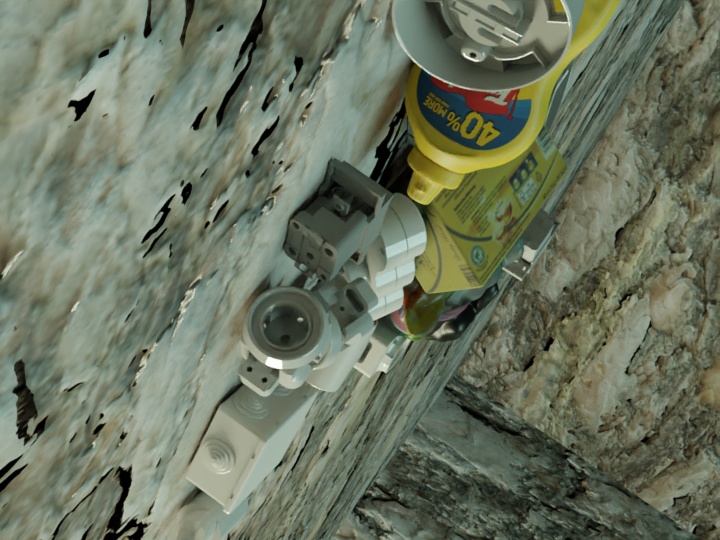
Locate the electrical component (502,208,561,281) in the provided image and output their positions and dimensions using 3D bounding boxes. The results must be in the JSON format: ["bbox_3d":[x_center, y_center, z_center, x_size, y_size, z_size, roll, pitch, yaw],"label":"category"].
[{"bbox_3d":[0.144,-0.056,1.151,0.078,0.121,0.063,-53,167,-16],"label":"electrical component"}]

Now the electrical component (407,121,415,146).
[{"bbox_3d":[0.073,-0.116,0.814,0.050,0.056,0.089,-54,170,-12],"label":"electrical component"}]

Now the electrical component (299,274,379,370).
[{"bbox_3d":[-0.031,0.041,0.808,0.078,0.058,0.057,-36,178,33],"label":"electrical component"}]

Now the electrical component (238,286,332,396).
[{"bbox_3d":[-0.051,0.044,0.733,0.078,0.058,0.057,-53,172,-18],"label":"electrical component"}]

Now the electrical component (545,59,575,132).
[{"bbox_3d":[0.186,-0.190,1.090,0.099,0.064,0.099,-53,170,-14],"label":"electrical component"}]

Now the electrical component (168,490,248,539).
[{"bbox_3d":[-0.134,0.216,0.925,0.043,0.043,0.081,-61,169,26],"label":"electrical component"}]

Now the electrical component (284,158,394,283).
[{"bbox_3d":[-0.016,-0.029,0.710,0.063,0.042,0.081,-49,167,-32],"label":"electrical component"}]

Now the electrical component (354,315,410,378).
[{"bbox_3d":[0.021,0.074,1.169,0.050,0.056,0.089,-61,169,25],"label":"electrical component"}]

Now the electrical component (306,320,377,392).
[{"bbox_3d":[-0.015,0.066,1.012,0.077,0.043,0.079,-60,170,21],"label":"electrical component"}]

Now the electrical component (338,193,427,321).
[{"bbox_3d":[0.000,0.000,0.856,0.074,0.052,0.138,-24,156,-24],"label":"electrical component"}]

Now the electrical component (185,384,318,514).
[{"bbox_3d":[-0.088,0.131,0.860,0.099,0.048,0.100,-62,168,30],"label":"electrical component"}]

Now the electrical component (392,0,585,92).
[{"bbox_3d":[0.076,-0.150,0.614,0.064,0.099,0.099,-57,172,-35],"label":"electrical component"}]
